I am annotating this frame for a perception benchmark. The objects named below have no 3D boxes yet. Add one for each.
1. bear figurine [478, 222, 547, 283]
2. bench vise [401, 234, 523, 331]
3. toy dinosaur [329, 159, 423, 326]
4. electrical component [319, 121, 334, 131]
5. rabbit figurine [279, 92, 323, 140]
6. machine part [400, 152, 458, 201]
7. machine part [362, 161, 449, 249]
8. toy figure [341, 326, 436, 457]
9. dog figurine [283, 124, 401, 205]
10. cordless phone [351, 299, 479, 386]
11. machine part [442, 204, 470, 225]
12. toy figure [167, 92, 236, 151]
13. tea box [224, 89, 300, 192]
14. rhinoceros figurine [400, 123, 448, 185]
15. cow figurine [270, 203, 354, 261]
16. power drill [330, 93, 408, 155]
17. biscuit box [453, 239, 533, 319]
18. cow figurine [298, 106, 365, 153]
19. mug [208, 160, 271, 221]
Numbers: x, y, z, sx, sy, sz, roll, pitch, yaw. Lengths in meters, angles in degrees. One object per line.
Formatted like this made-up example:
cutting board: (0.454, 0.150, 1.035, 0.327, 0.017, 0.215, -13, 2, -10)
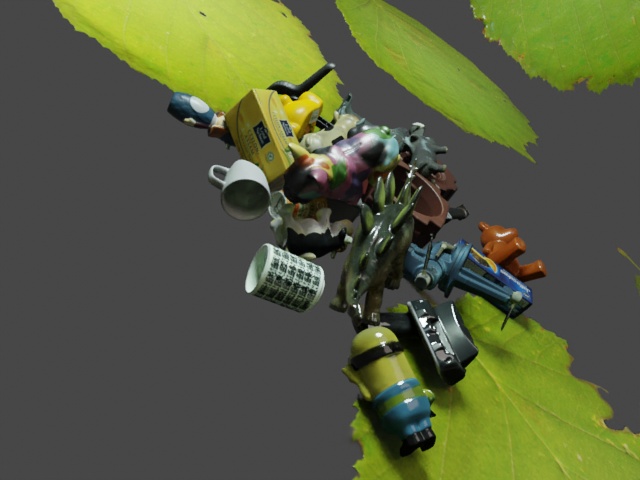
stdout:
bear figurine: (0.447, 0.020, 1.276, 0.120, 0.132, 0.196, 45, 37, -15)
bench vise: (0.271, 0.070, 1.040, 0.241, 0.128, 0.223, 25, 11, 16)
toy dinosaur: (0.114, -0.009, 0.922, 0.105, 0.198, 0.471, 19, 30, 6)
electrical component: (0.046, -0.224, 1.273, 0.075, 0.047, 0.119, 11, 42, -33)
rabbit figurine: (-0.103, -0.258, 1.150, 0.173, 0.121, 0.162, 30, 41, 15)
machine part: (0.281, -0.170, 1.415, 0.179, 0.056, 0.179, 25, 35, -19)
machine part: (0.179, -0.085, 1.193, 0.201, 0.087, 0.201, 36, 35, 0)
toy figure: (0.106, 0.208, 0.767, 0.082, 0.089, 0.180, 10, 39, -42)
dog figurine: (0.031, -0.133, 0.922, 0.108, 0.191, 0.219, 54, 19, 14)
cordless phone: (0.151, 0.167, 0.887, 0.184, 0.088, 0.147, 3, 46, -25)
machine part: (0.319, -0.071, 1.347, 0.139, 0.039, 0.084, -2, 41, -41)
toy figure: (-0.217, -0.229, 1.037, 0.154, 0.058, 0.064, 26, 73, -19)
tea box: (-0.101, -0.183, 1.004, 0.068, 0.098, 0.169, -11, 74, -50)
rhinoceros figurine: (0.252, -0.213, 1.331, 0.112, 0.073, 0.190, 18, 45, -11)
cow figurine: (0.000, -0.004, 0.947, 0.167, 0.068, 0.098, 5, 50, -34)
power drill: (0.134, -0.293, 1.421, 0.207, 0.086, 0.232, 40, 36, -9)
biscuit box: (0.370, 0.085, 1.182, 0.203, 0.059, 0.063, 36, 33, -2)
cow figurine: (0.022, -0.207, 1.144, 0.086, 0.127, 0.195, 38, 38, 18)
mug: (-0.142, -0.097, 0.930, 0.109, 0.080, 0.107, 19, 26, -19)
